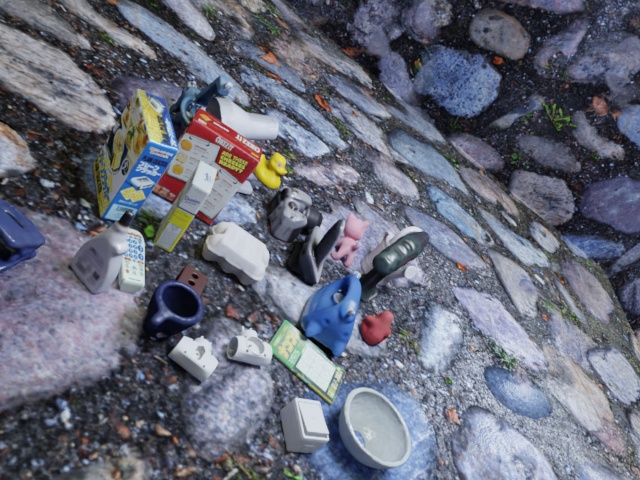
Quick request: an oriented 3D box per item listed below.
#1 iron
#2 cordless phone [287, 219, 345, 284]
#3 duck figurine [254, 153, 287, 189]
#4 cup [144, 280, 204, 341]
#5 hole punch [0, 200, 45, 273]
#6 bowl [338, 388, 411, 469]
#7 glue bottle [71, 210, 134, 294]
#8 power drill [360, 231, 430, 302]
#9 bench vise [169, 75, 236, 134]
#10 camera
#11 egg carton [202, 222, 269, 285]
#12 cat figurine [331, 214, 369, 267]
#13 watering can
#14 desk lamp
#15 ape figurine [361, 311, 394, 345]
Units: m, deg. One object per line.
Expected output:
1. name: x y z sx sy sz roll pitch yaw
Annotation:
1. iron: 0.049 0.140 1.320 0.119 0.141 0.258 37 30 -11
2. cordless phone: 0.013 0.005 1.404 0.094 0.184 0.147 35 31 -15
3. duck figurine: -0.133 -0.206 1.596 0.104 0.086 0.078 52 30 14
4. cup: -0.267 0.136 0.984 0.092 0.094 0.118 44 29 0
5. hole punch: -0.499 -0.019 0.903 0.108 0.091 0.101 44 29 0
6. bowl: 0.095 0.383 1.132 0.168 0.074 0.167 31 32 -21
7. glue bottle: -0.353 0.012 0.958 0.078 0.173 0.037 48 30 8
8. power drill: 0.178 0.066 1.505 0.075 0.208 0.230 49 30 10
9. bench vise: -0.303 -0.347 1.433 0.122 0.219 0.207 -4 54 -53
10. camera: -0.054 -0.065 1.497 0.137 0.100 0.143 25 34 -29
11. egg carton: -0.181 0.028 1.253 0.151 0.069 0.107 35 31 -15
12. cat figurine: 0.090 -0.008 1.583 0.067 0.117 0.127 30 32 -23
13. watering can: 0.217 0.039 1.600 0.101 0.193 0.172 -2 52 -52
14. desk lamp: -0.212 -0.236 1.409 0.204 0.213 0.117 12 42 -43
15. ape figurine: 0.146 0.208 1.401 0.078 0.092 0.076 43 29 -2
